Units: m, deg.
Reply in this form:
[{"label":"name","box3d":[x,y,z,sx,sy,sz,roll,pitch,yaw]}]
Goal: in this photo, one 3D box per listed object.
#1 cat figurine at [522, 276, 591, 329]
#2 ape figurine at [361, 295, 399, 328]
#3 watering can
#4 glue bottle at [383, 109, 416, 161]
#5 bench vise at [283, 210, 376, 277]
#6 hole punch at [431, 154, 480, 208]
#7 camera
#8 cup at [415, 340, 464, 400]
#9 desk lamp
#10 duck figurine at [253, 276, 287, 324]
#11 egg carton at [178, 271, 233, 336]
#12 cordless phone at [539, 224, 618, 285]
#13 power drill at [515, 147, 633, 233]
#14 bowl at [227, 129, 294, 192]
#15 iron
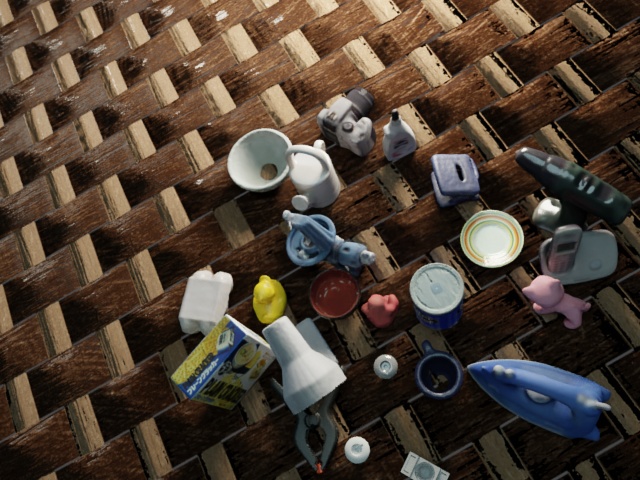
[{"label":"cat figurine","box3d":[0.462,0.112,1.117,0.127,0.118,0.067,23,75,20]},{"label":"ape figurine","box3d":[0.123,0.141,1.197,0.077,0.092,0.076,0,69,13]},{"label":"watering can","box3d":[-0.019,-0.149,1.288,0.101,0.194,0.173,-12,67,8]},{"label":"glue bottle","box3d":[0.174,-0.243,1.293,0.078,0.173,0.037,-26,65,2]},{"label":"bench vise","box3d":[0.012,-0.007,1.211,0.207,0.220,0.121,-1,69,13]},{"label":"hole punch","box3d":[0.300,-0.140,1.269,0.101,0.091,0.108,-14,66,7]},{"label":"camera","box3d":[0.080,-0.298,1.376,0.143,0.101,0.137,35,80,23]},{"label":"cup","box3d":[0.229,0.259,1.125,0.091,0.095,0.117,-23,66,3]},{"label":"desk lamp","box3d":[-0.035,0.240,1.127,0.118,0.214,0.203,-34,65,-2]},{"label":"duck figurine","box3d":[-0.119,0.128,1.261,0.077,0.086,0.104,-3,68,12]},{"label":"egg carton","box3d":[-0.256,0.143,1.296,0.107,0.069,0.150,4,70,15]},{"label":"cordless phone","box3d":[0.506,0.016,1.108,0.147,0.185,0.094,-13,66,8]},{"label":"power drill","box3d":[0.486,-0.084,1.139,0.229,0.209,0.076,28,77,21]},{"label":"bowl","box3d":[-0.135,-0.181,1.393,0.167,0.075,0.167,-4,68,11]},{"label":"iron","box3d":[0.398,0.273,1.055,0.257,0.142,0.119,17,74,19]}]
